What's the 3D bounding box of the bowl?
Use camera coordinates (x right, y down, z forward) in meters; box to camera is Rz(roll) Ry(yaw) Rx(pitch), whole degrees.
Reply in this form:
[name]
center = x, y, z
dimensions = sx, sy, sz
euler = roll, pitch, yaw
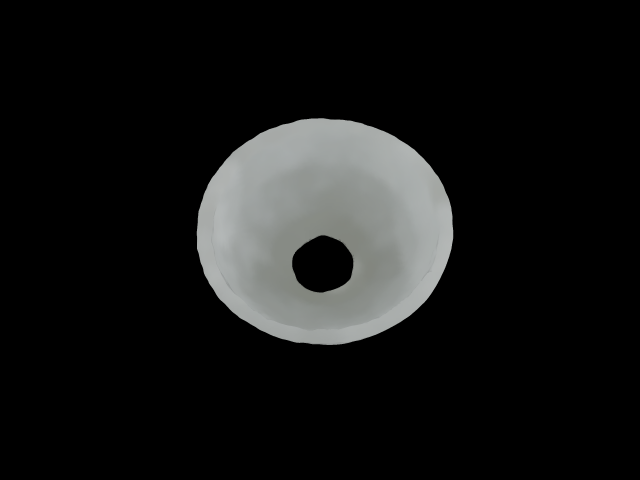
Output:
[bowl]
center = 0.004, 0.001, 0.400
dimensions = 0.167, 0.075, 0.167
euler = 0, 63, 0
